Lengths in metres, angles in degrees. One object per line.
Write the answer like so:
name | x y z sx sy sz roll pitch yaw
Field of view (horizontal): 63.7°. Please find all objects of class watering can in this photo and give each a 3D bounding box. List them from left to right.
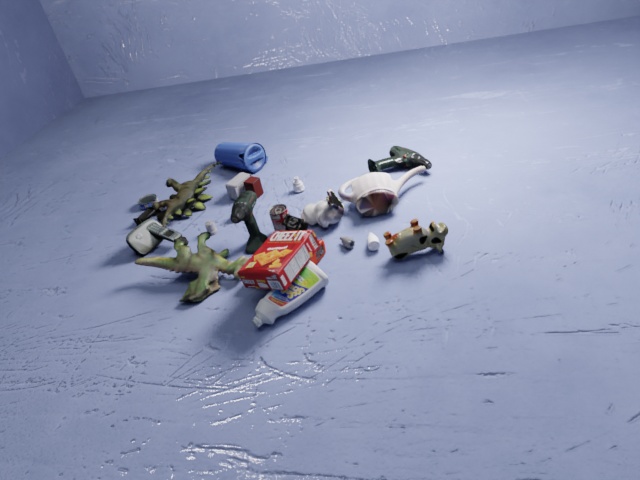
watering can | 0.240 -0.192 1.902 0.347 0.102 0.229 -12 35 3

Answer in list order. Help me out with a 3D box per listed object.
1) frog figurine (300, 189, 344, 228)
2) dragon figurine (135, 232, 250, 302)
frog figurine | 0.006 -0.094 1.874 0.157 0.121 0.141 -42 35 24
dragon figurine | -0.426 0.105 1.718 0.410 0.119 0.248 -15 42 0
